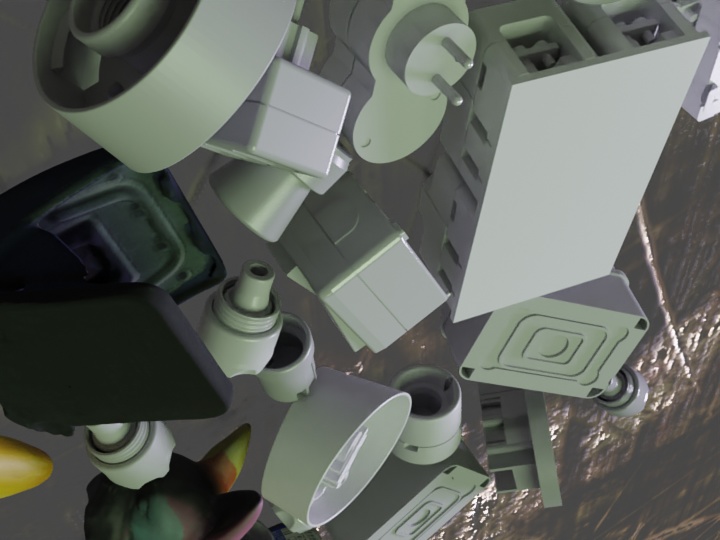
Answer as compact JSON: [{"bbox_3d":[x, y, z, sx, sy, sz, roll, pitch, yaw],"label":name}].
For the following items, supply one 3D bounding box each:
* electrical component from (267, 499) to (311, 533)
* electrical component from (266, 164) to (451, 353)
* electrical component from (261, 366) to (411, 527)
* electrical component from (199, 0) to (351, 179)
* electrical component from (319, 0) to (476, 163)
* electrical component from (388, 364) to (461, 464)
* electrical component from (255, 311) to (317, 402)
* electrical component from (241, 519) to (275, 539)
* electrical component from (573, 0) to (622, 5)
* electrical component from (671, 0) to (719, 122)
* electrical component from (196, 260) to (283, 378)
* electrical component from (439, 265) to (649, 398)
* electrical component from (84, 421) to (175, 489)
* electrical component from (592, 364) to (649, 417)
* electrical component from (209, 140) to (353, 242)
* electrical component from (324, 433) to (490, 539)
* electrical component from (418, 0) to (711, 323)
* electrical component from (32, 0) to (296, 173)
[{"bbox_3d":[-0.032,0.149,0.746,0.062,0.043,0.043,-39,146,0],"label":"electrical component"},{"bbox_3d":[0.000,0.000,0.582,0.061,0.061,0.096,-38,146,2],"label":"electrical component"},{"bbox_3d":[-0.017,0.110,0.669,0.099,0.064,0.099,23,90,-78],"label":"electrical component"},{"bbox_3d":[-0.041,-0.085,0.451,0.047,0.066,0.076,15,91,-49],"label":"electrical component"},{"bbox_3d":[0.026,-0.102,0.474,0.052,0.073,0.138,-16,140,-28],"label":"electrical component"},{"bbox_3d":[0.044,0.098,0.744,0.055,0.055,0.047,-22,139,-20],"label":"electrical component"},{"bbox_3d":[-0.045,0.052,0.624,0.040,0.040,0.046,-29,150,-11],"label":"electrical component"},{"bbox_3d":[-0.091,0.206,0.758,0.045,0.045,0.055,9,125,-47],"label":"electrical component"},{"bbox_3d":[0.107,-0.179,0.468,0.108,0.060,0.108,-24,144,-19],"label":"electrical component"},{"bbox_3d":[0.193,-0.146,0.580,0.079,0.063,0.121,-23,143,-19],"label":"electrical component"},{"bbox_3d":[-0.062,0.023,0.572,0.043,0.043,0.062,-8,135,-36],"label":"electrical component"},{"bbox_3d":[0.117,0.031,0.698,0.113,0.057,0.078,11,126,-22],"label":"electrical component"},{"bbox_3d":[-0.131,0.091,0.589,0.043,0.043,0.062,-33,144,-5],"label":"electrical component"},{"bbox_3d":[0.214,0.099,0.904,0.043,0.043,0.062,-45,144,12],"label":"electrical component"},{"bbox_3d":[-0.037,-0.047,0.509,0.055,0.045,0.045,-44,145,9],"label":"electrical component"},{"bbox_3d":[0.030,0.165,0.805,0.113,0.057,0.078,-44,145,10],"label":"electrical component"},{"bbox_3d":[0.097,-0.062,0.577,0.105,0.060,0.186,-16,146,-17],"label":"electrical component"},{"bbox_3d":[-0.070,-0.086,0.393,0.099,0.099,0.064,-45,139,11],"label":"electrical component"}]
